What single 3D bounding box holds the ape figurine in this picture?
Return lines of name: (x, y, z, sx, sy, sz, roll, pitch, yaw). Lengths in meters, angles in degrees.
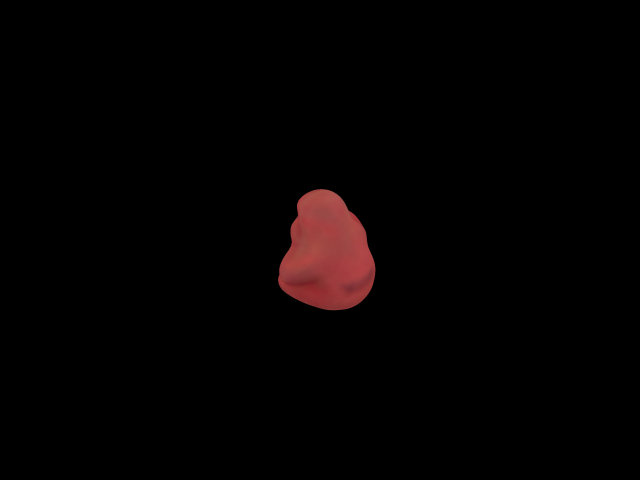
ape figurine: (0.004, 0.001, 0.400, 0.078, 0.092, 0.076, -29, 54, -24)
